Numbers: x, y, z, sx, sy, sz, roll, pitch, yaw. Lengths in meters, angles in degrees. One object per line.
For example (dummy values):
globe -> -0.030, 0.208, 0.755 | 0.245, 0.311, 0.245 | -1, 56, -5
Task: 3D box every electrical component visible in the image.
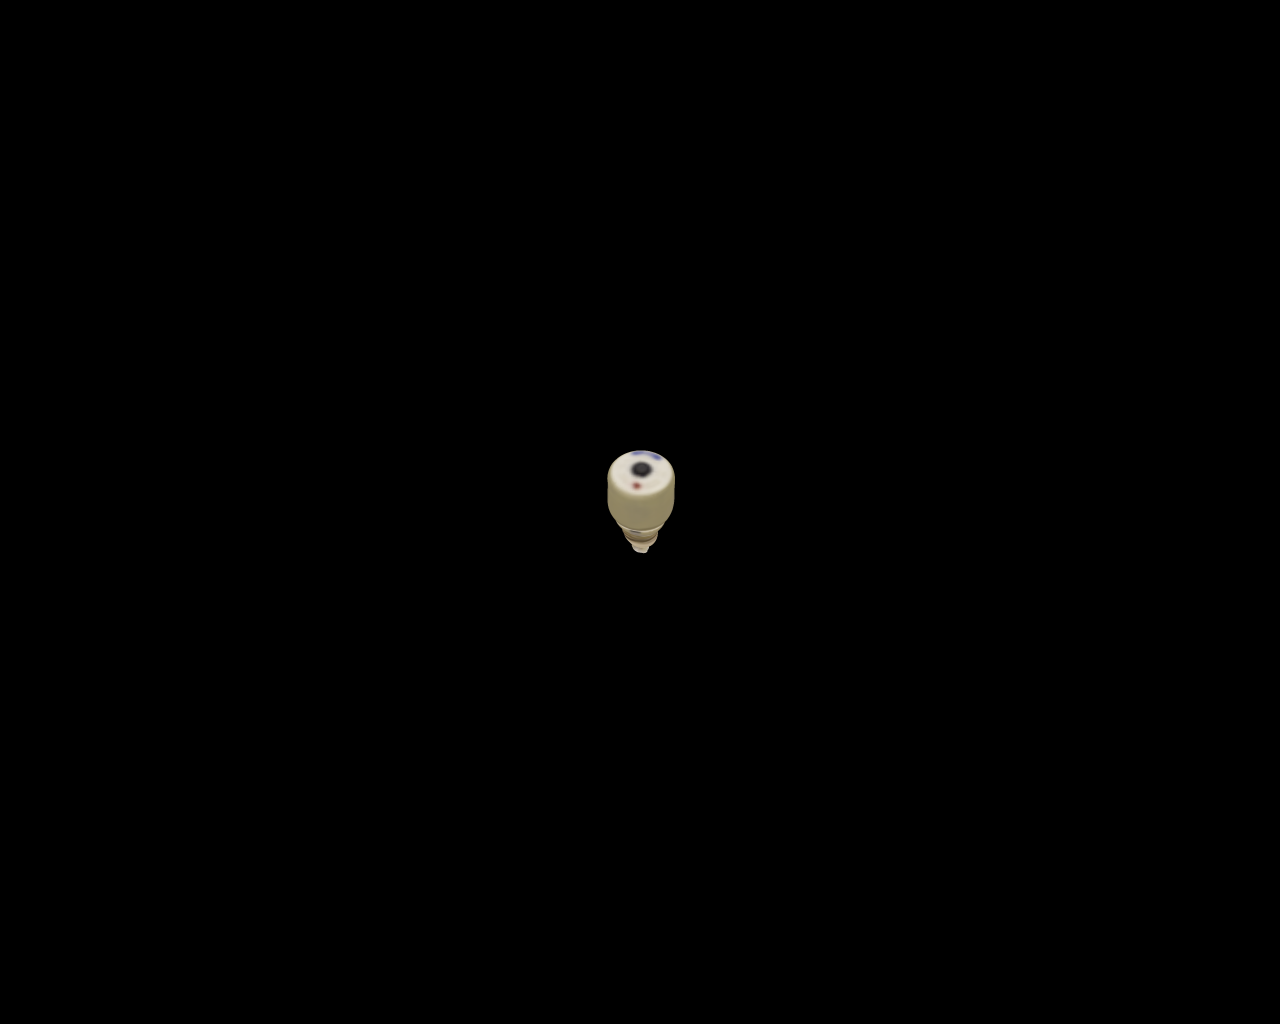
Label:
electrical component -> 0.001, -0.003, 0.650 | 0.040, 0.040, 0.078 | 0, -40, 0
